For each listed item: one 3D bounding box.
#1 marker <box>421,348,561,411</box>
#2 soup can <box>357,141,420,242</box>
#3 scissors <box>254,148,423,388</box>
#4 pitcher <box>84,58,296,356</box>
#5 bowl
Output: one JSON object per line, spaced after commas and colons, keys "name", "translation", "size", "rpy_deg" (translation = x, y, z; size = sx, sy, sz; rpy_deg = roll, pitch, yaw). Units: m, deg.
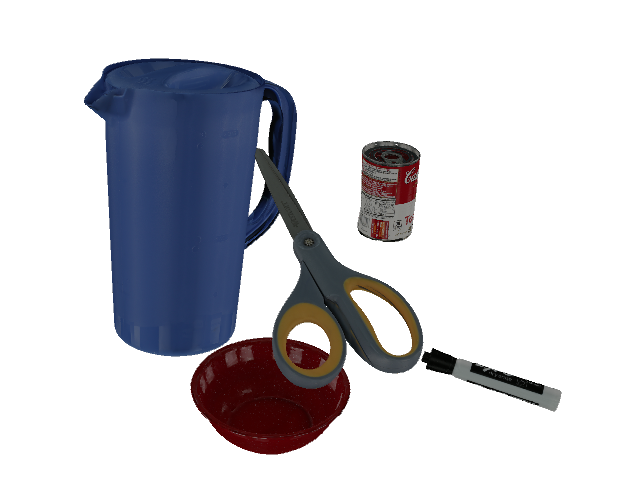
{"name": "marker", "translation": [0.146, 0.119, 0.917], "size": [0.121, 0.020, 0.020], "rpy_deg": [18, 2, 6]}
{"name": "soup can", "translation": [0.079, -0.057, 1.258], "size": [0.068, 0.102, 0.068], "rpy_deg": [3, 27, -2]}
{"name": "scissors", "translation": [-0.019, 0.018, 0.663], "size": [0.096, 0.016, 0.202], "rpy_deg": [-30, 54, -23]}
{"name": "pitcher", "translation": [-0.111, -0.030, 0.919], "size": [0.149, 0.243, 0.145], "rpy_deg": [9, 21, 10]}
{"name": "bowl", "translation": [-0.051, 0.168, 1.091], "size": [0.162, 0.055, 0.162], "rpy_deg": [1, 31, -1]}
